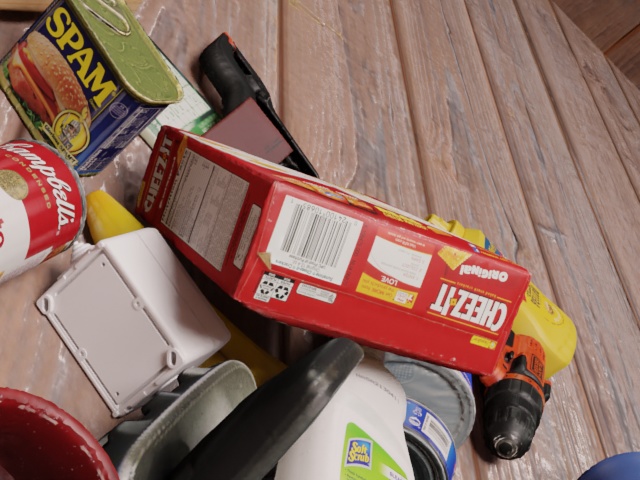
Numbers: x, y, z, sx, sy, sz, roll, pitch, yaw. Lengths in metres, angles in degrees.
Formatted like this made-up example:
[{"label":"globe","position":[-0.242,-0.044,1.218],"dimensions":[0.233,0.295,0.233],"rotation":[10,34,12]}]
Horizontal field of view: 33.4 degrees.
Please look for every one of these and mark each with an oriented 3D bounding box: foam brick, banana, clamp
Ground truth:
[{"label":"foam brick","position":[-0.068,-0.055,0.767],"dimensions":[0.053,0.051,0.078],"rotation":[51,51,-7]},{"label":"banana","position":[-0.078,0.049,0.665],"dimensions":[0.197,0.037,0.069],"rotation":[45,7,-15]},{"label":"clamp","position":[-0.055,-0.110,0.904],"dimensions":[0.120,0.039,0.171],"rotation":[49,14,-42]}]

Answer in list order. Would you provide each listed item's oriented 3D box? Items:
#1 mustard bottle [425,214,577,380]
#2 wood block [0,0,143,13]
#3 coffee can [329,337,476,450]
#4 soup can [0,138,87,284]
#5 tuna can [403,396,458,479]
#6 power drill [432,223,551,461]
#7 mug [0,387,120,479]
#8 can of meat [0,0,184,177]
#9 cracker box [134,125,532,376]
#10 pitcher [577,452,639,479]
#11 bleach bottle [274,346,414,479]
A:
[{"label":"mustard bottle","position":[0.168,0.045,1.042],"dimensions":[0.191,0.058,0.096],"rotation":[44,27,-13]},{"label":"wood block","position":[-0.199,-0.220,0.746],"dimensions":[0.091,0.090,0.205],"rotation":[42,24,13]},{"label":"coffee can","position":[0.056,0.078,0.761],"dimensions":[0.102,0.103,0.140],"rotation":[41,26,-19]},{"label":"soup can","position":[-0.175,-0.009,0.542],"dimensions":[0.068,0.069,0.102],"rotation":[50,26,0]},{"label":"tuna can","position":[0.042,0.141,0.672],"dimensions":[0.086,0.086,0.033],"rotation":[47,27,-7]},{"label":"power drill","position":[0.125,0.085,0.921],"dimensions":[0.187,0.057,0.184],"rotation":[51,21,-6]},{"label":"mug","position":[-0.143,0.116,0.407],"dimensions":[0.117,0.082,0.093],"rotation":[14,44,-52]},{"label":"can of meat","position":[-0.151,-0.104,0.689],"dimensions":[0.102,0.084,0.057],"rotation":[56,26,11]},{"label":"cracker box","position":[-0.004,0.001,0.637],"dimensions":[0.164,0.072,0.214],"rotation":[18,5,-26]},{"label":"pitcher","position":[0.229,0.230,0.737],"dimensions":[0.242,0.149,0.145],"rotation":[5,61,-82]},{"label":"bleach bottle","position":[0.017,0.158,0.563],"dimensions":[0.102,0.068,0.250],"rotation":[40,40,-31]}]
